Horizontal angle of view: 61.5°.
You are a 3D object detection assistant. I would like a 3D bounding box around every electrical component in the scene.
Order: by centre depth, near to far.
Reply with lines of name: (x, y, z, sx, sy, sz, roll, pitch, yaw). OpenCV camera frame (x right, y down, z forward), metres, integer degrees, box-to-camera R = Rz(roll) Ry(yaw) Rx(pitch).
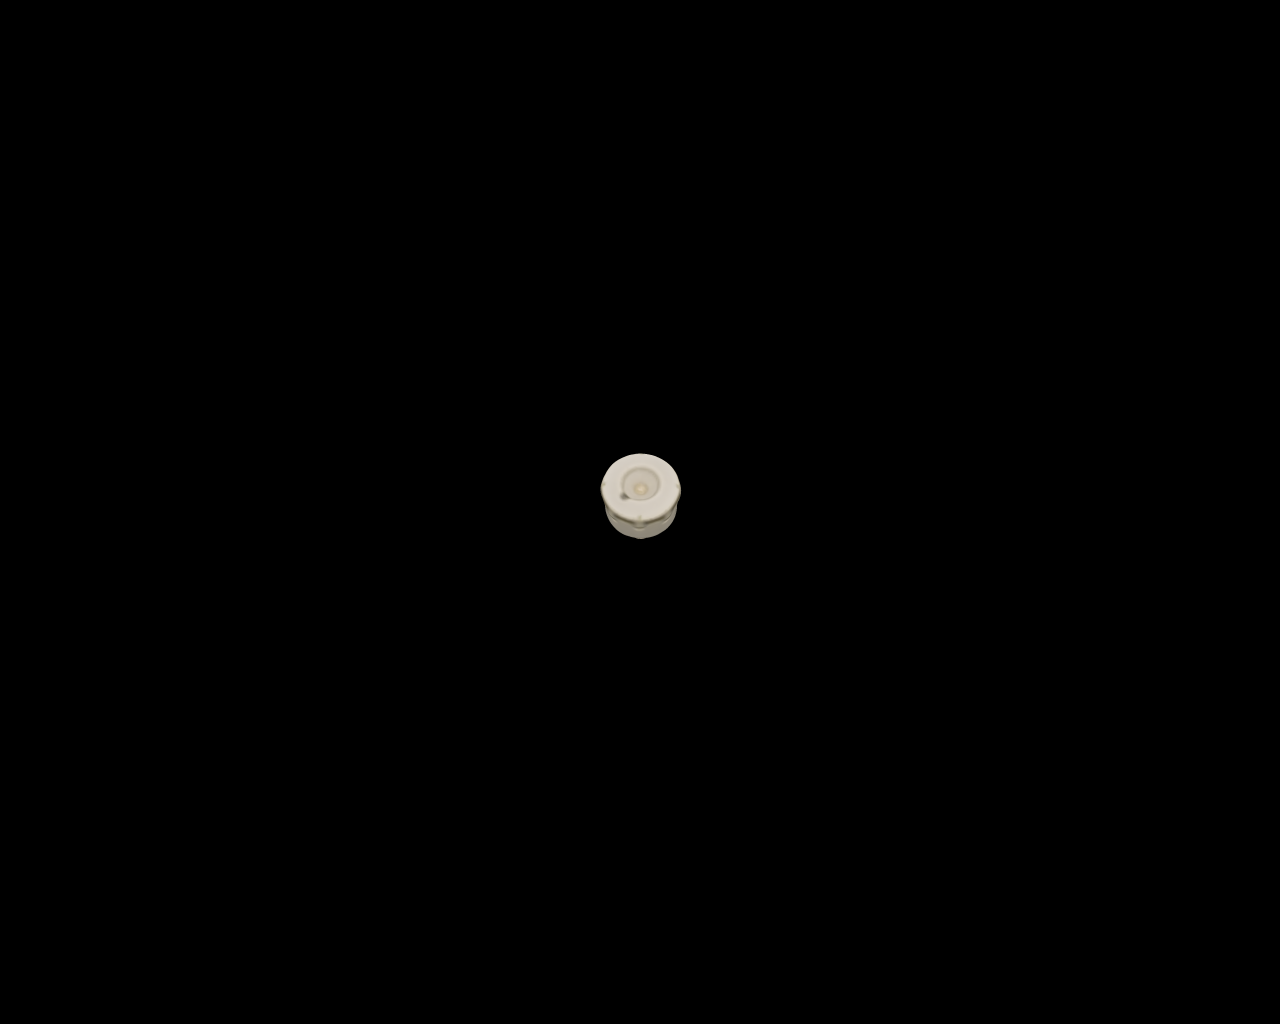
electrical component: (0.001, -0.003, 0.650, 0.048, 0.048, 0.062, 0, -28, 0)
